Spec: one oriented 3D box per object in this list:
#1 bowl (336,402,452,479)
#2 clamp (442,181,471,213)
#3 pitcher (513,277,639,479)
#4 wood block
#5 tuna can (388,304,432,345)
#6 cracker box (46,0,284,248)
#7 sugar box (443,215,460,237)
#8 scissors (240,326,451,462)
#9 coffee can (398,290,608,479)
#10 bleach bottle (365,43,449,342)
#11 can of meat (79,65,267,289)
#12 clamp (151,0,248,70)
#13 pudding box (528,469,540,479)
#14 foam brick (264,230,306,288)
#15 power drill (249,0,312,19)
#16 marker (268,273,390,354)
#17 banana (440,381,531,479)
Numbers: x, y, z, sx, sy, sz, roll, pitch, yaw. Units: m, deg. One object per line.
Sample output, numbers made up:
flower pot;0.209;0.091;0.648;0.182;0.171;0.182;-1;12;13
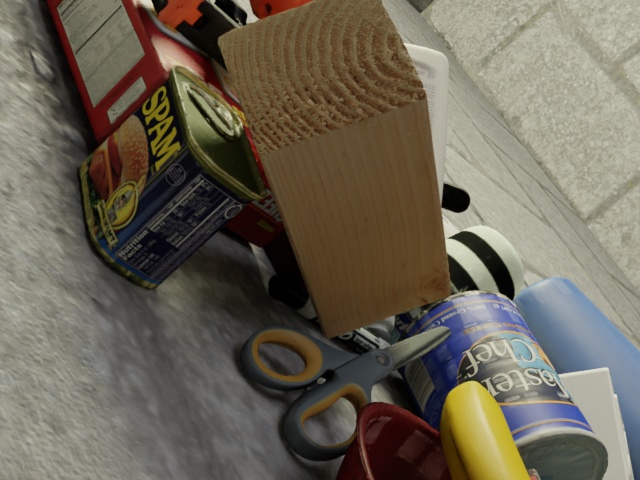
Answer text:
bowl;0.056;0.164;0.552;0.162;0.055;0.162;44;16;-17
clamp;0.050;-0.066;1.029;0.172;0.039;0.120;27;14;33
pitcher;0.269;0.161;1.034;0.144;0.149;0.243;6;40;-46
wood block;0.016;-0.037;0.631;0.206;0.091;0.090;72;-3;-57
tuna can;0.074;0.069;0.864;0.086;0.034;0.086;44;16;-17
cracker box;-0.103;-0.113;0.753;0.164;0.072;0.214;34;20;-45
sugar box;0.097;-0.004;1.076;0.093;0.048;0.176;45;13;-1
scissors;0.018;0.068;0.662;0.096;0.016;0.201;41;31;4
coffee can;0.124;0.119;0.752;0.102;0.103;0.140;35;20;-39
bleach bottle;0.045;-0.040;0.843;0.068;0.102;0.250;96;2;-62
can of meat;-0.084;-0.035;0.591;0.057;0.084;0.102;36;20;-36
clamp;-0.076;-0.156;0.716;0.164;0.036;0.210;48;10;5
pudding box;0.142;0.207;0.651;0.113;0.039;0.090;63;3;-45
foam brick;-0.005;0.001;0.778;0.051;0.053;0.078;29;24;-50
power drill;-0.012;-0.172;0.806;0.184;0.057;0.188;41;9;-47
marker;0.007;0.056;0.744;0.121;0.020;0.020;36;20;-37
banana;0.099;0.132;0.569;0.069;0.037;0.198;40;18;-24
